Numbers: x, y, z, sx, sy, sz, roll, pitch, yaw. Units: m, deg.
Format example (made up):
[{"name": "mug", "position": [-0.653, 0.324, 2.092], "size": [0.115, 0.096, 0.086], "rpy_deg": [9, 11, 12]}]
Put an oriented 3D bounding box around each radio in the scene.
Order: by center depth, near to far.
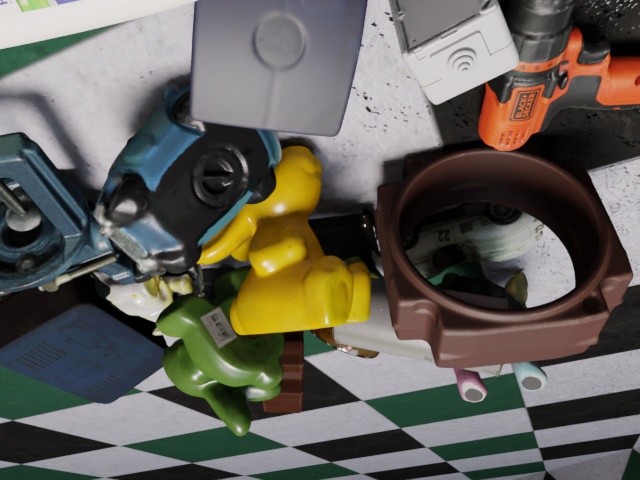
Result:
[{"name": "radio", "position": [-0.308, 0.133, 0.715], "size": [0.131, 0.073, 0.229], "rpy_deg": [-34, 147, -3]}]

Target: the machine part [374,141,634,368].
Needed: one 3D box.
[{"name": "machine part", "position": [0.157, 0.007, 0.498], "size": [0.202, 0.201, 0.087], "rpy_deg": [-8, 145, 5]}]

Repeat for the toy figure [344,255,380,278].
[{"name": "toy figure", "position": [0.041, 0.075, 0.666], "size": [0.180, 0.082, 0.089], "rpy_deg": [36, 165, -29]}]

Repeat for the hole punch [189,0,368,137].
[{"name": "hole punch", "position": [-0.030, -0.135, 0.355], "size": [0.142, 0.092, 0.115], "rpy_deg": [6, 143, -11]}]

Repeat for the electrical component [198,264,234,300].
[{"name": "electrical component", "position": [-0.129, 0.075, 0.684], "size": [0.048, 0.075, 0.119], "rpy_deg": [-6, 152, 0]}]

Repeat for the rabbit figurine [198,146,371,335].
[{"name": "rabbit figurine", "position": [-0.034, 0.001, 0.510], "size": [0.163, 0.173, 0.122], "rpy_deg": [-6, 177, 30]}]

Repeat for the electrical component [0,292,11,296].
[{"name": "electrical component", "position": [-0.393, 0.011, 0.562], "size": [0.115, 0.058, 0.134], "rpy_deg": [-9, 148, 2]}]

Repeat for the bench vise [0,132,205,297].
[{"name": "bench vise", "position": [-0.231, -0.022, 0.479], "size": [0.224, 0.129, 0.240], "rpy_deg": [-7, 152, -2]}]

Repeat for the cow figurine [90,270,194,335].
[{"name": "cow figurine", "position": [-0.211, 0.078, 0.684], "size": [0.098, 0.068, 0.167], "rpy_deg": [-8, 145, 15]}]

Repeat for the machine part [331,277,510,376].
[{"name": "machine part", "position": [0.103, 0.085, 0.553], "size": [0.243, 0.079, 0.079], "rpy_deg": [9, 151, 15]}]

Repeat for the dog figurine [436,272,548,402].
[{"name": "dog figurine", "position": [0.213, 0.090, 0.690], "size": [0.108, 0.219, 0.191], "rpy_deg": [-29, 103, 29]}]

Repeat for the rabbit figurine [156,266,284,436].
[{"name": "rabbit figurine", "position": [-0.111, 0.130, 0.611], "size": [0.159, 0.121, 0.170], "rpy_deg": [50, 135, -1]}]

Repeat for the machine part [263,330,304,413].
[{"name": "machine part", "position": [-0.051, 0.146, 0.726], "size": [0.056, 0.179, 0.179], "rpy_deg": [0, 148, -3]}]

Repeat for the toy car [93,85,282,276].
[{"name": "toy car", "position": [-0.116, -0.055, 0.443], "size": [0.103, 0.161, 0.109], "rpy_deg": [23, 158, 44]}]

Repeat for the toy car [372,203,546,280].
[{"name": "toy car", "position": [0.161, 0.004, 0.630], "size": [0.202, 0.056, 0.073], "rpy_deg": [-16, 147, 17]}]

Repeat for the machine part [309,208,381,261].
[{"name": "machine part", "position": [-0.001, -0.002, 0.584], "size": [0.139, 0.084, 0.039], "rpy_deg": [-7, -173, -9]}]
